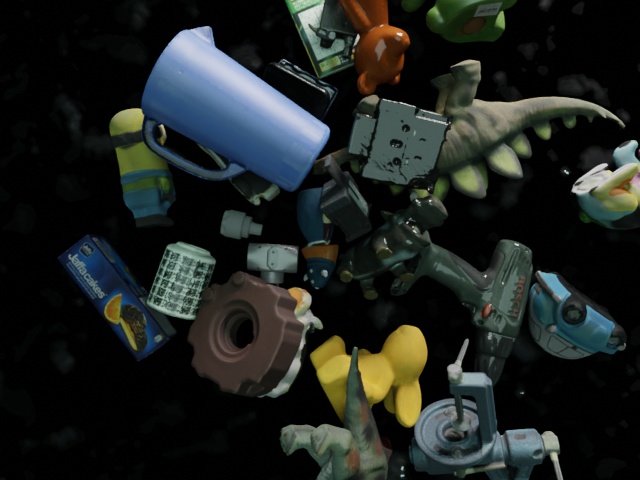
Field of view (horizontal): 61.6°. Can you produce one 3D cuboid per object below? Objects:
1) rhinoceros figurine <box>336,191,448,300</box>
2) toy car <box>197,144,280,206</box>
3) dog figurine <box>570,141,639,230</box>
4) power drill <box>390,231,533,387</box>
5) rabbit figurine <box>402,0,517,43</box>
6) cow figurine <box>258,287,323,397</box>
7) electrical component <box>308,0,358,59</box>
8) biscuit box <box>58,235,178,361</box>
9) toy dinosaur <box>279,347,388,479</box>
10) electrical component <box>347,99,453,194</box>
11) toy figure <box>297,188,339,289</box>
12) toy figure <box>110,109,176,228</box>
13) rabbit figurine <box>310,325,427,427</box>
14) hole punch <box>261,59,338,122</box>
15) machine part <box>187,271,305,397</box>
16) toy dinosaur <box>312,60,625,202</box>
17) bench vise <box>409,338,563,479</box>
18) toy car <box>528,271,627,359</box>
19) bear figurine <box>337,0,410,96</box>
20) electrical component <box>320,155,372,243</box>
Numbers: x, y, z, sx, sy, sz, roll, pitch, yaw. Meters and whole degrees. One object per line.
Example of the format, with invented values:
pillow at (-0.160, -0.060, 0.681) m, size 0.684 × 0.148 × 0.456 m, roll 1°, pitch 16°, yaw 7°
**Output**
rhinoceros figurine at (0.107, 0.007, 0.795) m, size 0.073 × 0.112 × 0.190 m, roll 37°, pitch 125°, yaw -20°
toy car at (-0.136, -0.143, 0.836) m, size 0.073 × 0.056 × 0.201 m, roll -42°, pitch 92°, yaw -8°
dog figurine at (0.519, -0.039, 0.823) m, size 0.191 × 0.108 × 0.219 m, roll -40°, pitch 93°, yaw -2°
power drill at (0.217, 0.091, 0.829) m, size 0.207 × 0.086 × 0.232 m, roll 23°, pitch 88°, yaw 3°
rabbit figurine at (0.205, -0.394, 0.832) m, size 0.159 × 0.121 × 0.170 m, roll -12°, pitch 72°, yaw 6°
cow figurine at (-0.046, 0.158, 0.823) m, size 0.068 × 0.098 × 0.167 m, roll 26°, pitch 86°, yaw 40°
electrical component at (0.026, -0.341, 0.829) m, size 0.078 × 0.045 × 0.102 m, roll 17°, pitch 88°, yaw -2°
biscuit box at (-0.310, 0.086, 0.828) m, size 0.063 × 0.059 × 0.202 m, roll -38°, pitch 90°, yaw -1°
toy dinosaur at (0.023, 0.349, 0.754) m, size 0.192 × 0.131 × 0.404 m, roll 24°, pitch 104°, yaw -30°
electrical component at (0.108, -0.133, 0.756) m, size 0.134 × 0.058 × 0.114 m, roll 13°, pitch 99°, yaw 4°
toy figure at (-0.002, -0.003, 0.833) m, size 0.058 × 0.064 × 0.154 m, roll -7°, pitch 89°, yaw -12°
toy figure at (-0.266, -0.108, 0.816) m, size 0.082 × 0.089 × 0.180 m, roll -8°, pitch 87°, yaw -9°
rabbit figurine at (0.092, 0.203, 0.807) m, size 0.173 × 0.122 × 0.162 m, roll -32°, pitch 94°, yaw -8°
hole punch at (-0.043, -0.208, 0.832) m, size 0.142 × 0.092 × 0.115 m, roll 28°, pitch 119°, yaw -4°
machine part at (-0.111, 0.135, 0.777) m, size 0.179 × 0.056 × 0.179 m, roll -9°, pitch 69°, yaw 26°
toy dinosaur at (0.214, -0.161, 0.822) m, size 0.472 × 0.105 × 0.198 m, roll -17°, pitch 98°, yaw 8°
bench vise at (0.234, 0.273, 0.784) m, size 0.224 × 0.129 × 0.240 m, roll -3°, pitch 121°, yaw 22°
toy car at (0.379, 0.128, 0.828) m, size 0.161 × 0.109 × 0.103 m, roll 34°, pitch 112°, yaw -12°
bear figurine at (0.088, -0.320, 0.772) m, size 0.120 × 0.132 × 0.195 m, roll -26°, pitch 101°, yaw -40°
electrical component at (0.029, -0.063, 0.794) m, size 0.048 × 0.075 × 0.119 m, roll -29°, pitch 122°, yaw 24°
